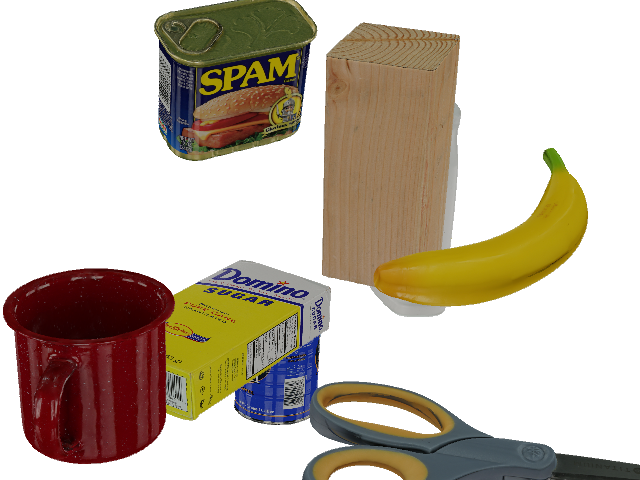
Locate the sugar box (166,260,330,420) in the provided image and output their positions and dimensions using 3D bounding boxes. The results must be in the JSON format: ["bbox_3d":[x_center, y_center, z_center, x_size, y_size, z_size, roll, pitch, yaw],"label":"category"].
[{"bbox_3d":[-0.077,0.069,0.810,0.093,0.048,0.175,17,29,29],"label":"sugar box"}]

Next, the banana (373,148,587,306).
[{"bbox_3d":[0.120,0.003,0.695,0.070,0.037,0.197,35,47,28],"label":"banana"}]

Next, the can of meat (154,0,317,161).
[{"bbox_3d":[-0.058,-0.107,0.707,0.102,0.084,0.057,-16,50,-23],"label":"can of meat"}]

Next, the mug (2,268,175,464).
[{"bbox_3d":[-0.130,0.076,0.591,0.093,0.081,0.117,4,23,5],"label":"mug"}]

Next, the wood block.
[{"bbox_3d":[0.058,-0.069,0.913,0.091,0.206,0.090,11,32,18],"label":"wood block"}]

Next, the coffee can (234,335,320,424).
[{"bbox_3d":[-0.051,0.135,1.282,0.103,0.140,0.103,3,18,-1],"label":"coffee can"}]

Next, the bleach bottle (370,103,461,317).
[{"bbox_3d":[0.109,-0.052,1.133,0.068,0.251,0.103,-1,23,-23],"label":"bleach bottle"}]

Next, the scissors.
[{"bbox_3d":[0.080,0.107,0.467,0.202,0.016,0.096,14,32,23],"label":"scissors"}]
